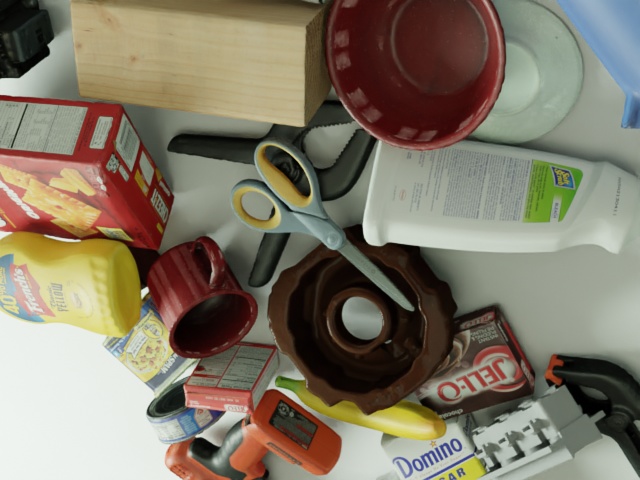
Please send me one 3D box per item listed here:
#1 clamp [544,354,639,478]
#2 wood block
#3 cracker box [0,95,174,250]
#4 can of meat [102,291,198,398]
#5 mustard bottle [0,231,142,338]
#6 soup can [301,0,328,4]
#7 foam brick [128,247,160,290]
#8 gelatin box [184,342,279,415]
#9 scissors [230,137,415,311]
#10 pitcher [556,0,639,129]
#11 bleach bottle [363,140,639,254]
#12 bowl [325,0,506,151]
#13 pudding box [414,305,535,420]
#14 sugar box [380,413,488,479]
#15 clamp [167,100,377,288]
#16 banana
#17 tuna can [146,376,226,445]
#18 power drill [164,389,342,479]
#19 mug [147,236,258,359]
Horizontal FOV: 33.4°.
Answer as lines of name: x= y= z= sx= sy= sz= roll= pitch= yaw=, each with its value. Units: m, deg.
clamp: x=0.288 y=0.172 z=1.020 sx=0.171 sy=0.039 sz=0.120 roll=27 pitch=123 yaw=11
wood block: x=-0.099 y=-0.166 z=0.921 sx=0.206 sy=0.090 sz=0.090 roll=9 pitch=121 yaw=13
cracker box: x=-0.264 y=-0.063 z=1.002 sx=0.214 sy=0.072 sz=0.164 roll=6 pitch=154 yaw=14
can of meat: x=-0.168 y=0.103 z=1.117 sx=0.084 sy=0.057 sz=0.102 roll=42 pitch=122 yaw=-6
mustard bottle: x=-0.274 y=0.039 z=1.051 sx=0.192 sy=0.058 sz=0.096 roll=6 pitch=124 yaw=19
soup can: x=-0.039 y=-0.235 z=0.876 sx=0.102 sy=0.068 sz=0.068 roll=13 pitch=122 yaw=10
foam brick: x=-0.208 y=0.033 z=1.091 sx=0.078 sy=0.053 sz=0.051 roll=-29 pitch=106 yaw=29
gelatin box: x=-0.090 y=0.140 z=1.093 sx=0.073 sy=0.089 sz=0.030 roll=3 pitch=119 yaw=15
scissors: x=-0.006 y=0.001 z=0.965 sx=0.096 sy=0.016 sz=0.202 roll=-31 pitch=96 yaw=26
pitcher: x=0.232 y=-0.215 z=0.776 sx=0.243 sy=0.149 sz=0.145 roll=49 pitch=136 yaw=-8
bleach bottle: x=0.169 y=-0.028 z=0.913 sx=0.251 sy=0.068 sz=0.102 roll=9 pitch=78 yaw=11
bowl: x=0.086 y=-0.157 z=0.874 sx=0.162 sy=0.055 sz=0.162 roll=13 pitch=115 yaw=29
pudding box: x=0.140 y=0.122 z=1.038 sx=0.114 sy=0.039 sz=0.090 roll=-21 pitch=111 yaw=27
sugar box: x=0.143 y=0.257 z=1.111 sx=0.093 sy=0.048 sz=0.176 roll=-22 pitch=111 yaw=27
clamp: x=-0.036 y=-0.073 z=0.980 sx=0.210 sy=0.036 sz=0.164 roll=-38 pitch=90 yaw=25
banana: x=0.049 y=0.172 z=1.071 sx=0.198 sy=0.069 sz=0.037 roll=9 pitch=89 yaw=34
tuna can: x=-0.141 y=0.177 z=1.133 sx=0.086 sy=0.086 sz=0.033 roll=-18 pitch=109 yaw=26
power drill: x=-0.058 y=0.250 z=1.150 sx=0.184 sy=0.057 sz=0.188 roll=36 pitch=132 yaw=-11
mug: x=-0.116 y=0.047 z=1.034 sx=0.093 sy=0.081 sz=0.117 roll=-11 pitch=137 yaw=-28
